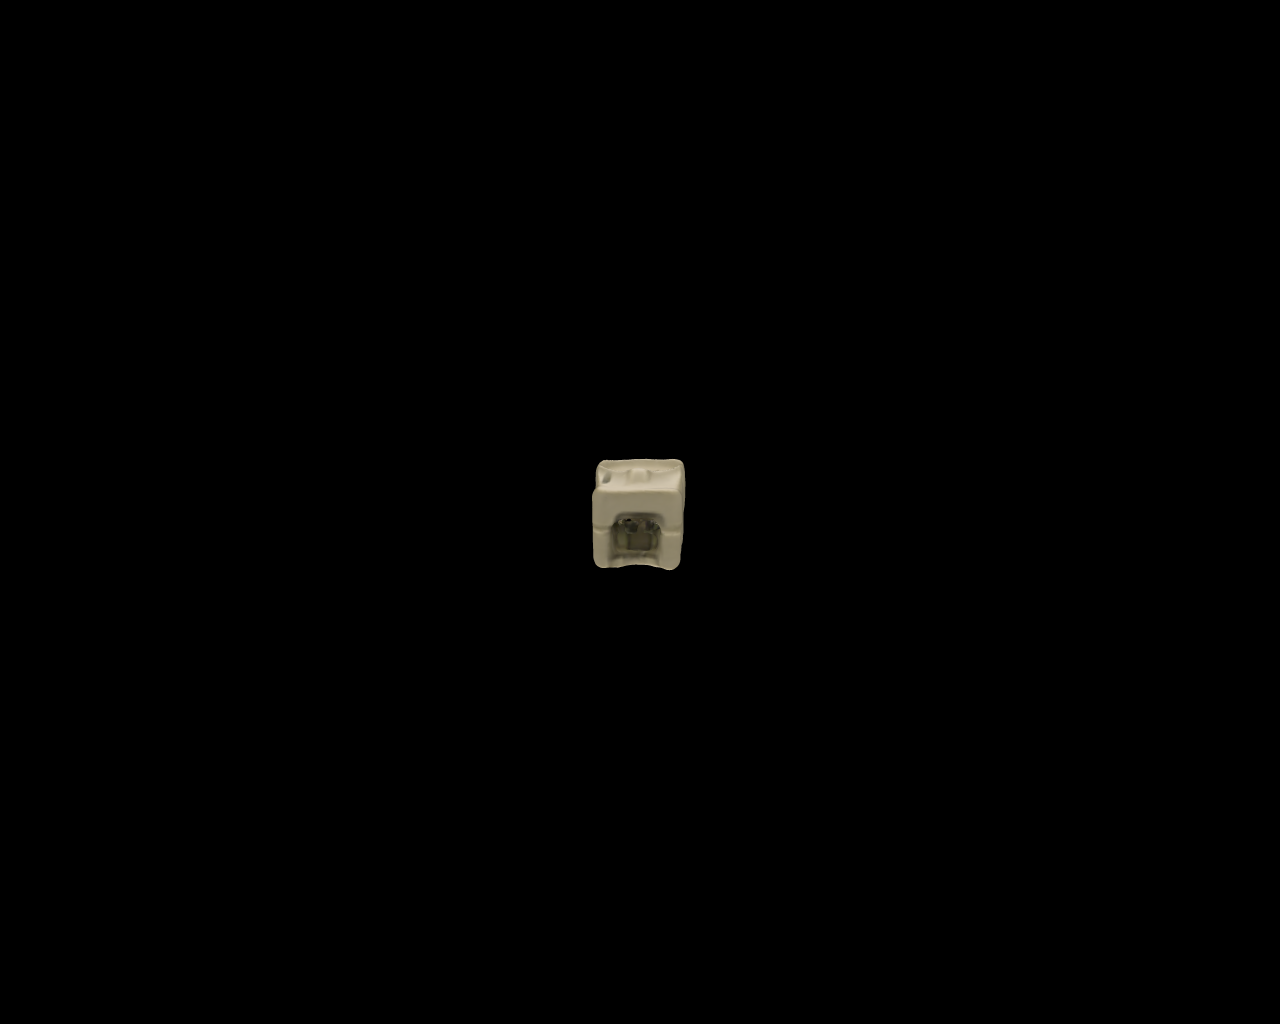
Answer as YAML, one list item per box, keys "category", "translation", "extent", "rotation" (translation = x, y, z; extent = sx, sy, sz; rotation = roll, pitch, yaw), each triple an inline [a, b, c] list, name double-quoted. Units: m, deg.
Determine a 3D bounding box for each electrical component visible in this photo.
- category: "electrical component"
  translation: [0.001, -0.003, 0.650]
  extent: [0.050, 0.055, 0.089]
  rotation: [1, 11, 4]
